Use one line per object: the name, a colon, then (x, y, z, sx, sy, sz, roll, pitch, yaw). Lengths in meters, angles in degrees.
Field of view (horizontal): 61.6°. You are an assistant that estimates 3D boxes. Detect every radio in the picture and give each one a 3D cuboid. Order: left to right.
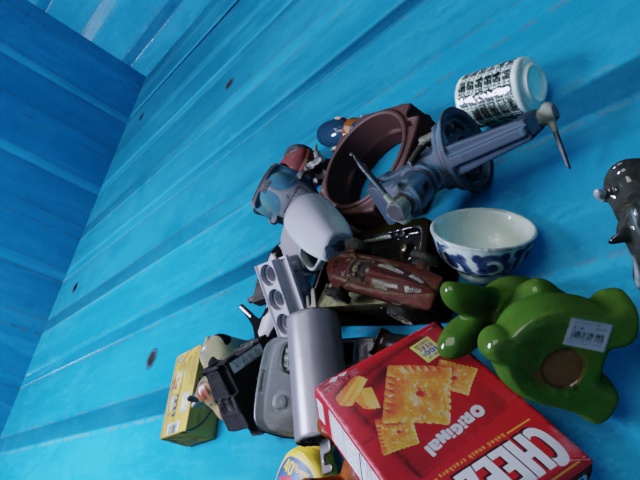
radio: (0.087, 0.052, 0.775, 0.230, 0.073, 0.131, -12, 56, 50)

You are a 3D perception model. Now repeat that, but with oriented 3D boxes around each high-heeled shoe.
high-heeled shoe: (-0.034, 0.085, 0.939, 0.145, 0.086, 0.249, 35, 78, 28)

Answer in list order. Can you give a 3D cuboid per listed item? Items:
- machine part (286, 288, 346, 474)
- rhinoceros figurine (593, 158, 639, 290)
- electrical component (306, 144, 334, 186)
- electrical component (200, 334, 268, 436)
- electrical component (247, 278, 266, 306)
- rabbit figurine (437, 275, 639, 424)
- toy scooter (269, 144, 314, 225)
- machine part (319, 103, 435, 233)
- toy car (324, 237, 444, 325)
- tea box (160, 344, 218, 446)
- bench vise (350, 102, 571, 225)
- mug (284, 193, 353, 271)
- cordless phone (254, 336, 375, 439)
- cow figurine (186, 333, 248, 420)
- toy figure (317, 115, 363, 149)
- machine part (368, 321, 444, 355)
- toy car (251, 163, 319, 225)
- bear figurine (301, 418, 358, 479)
machine part: (-0.003, 0.180, 0.716, 0.079, 0.079, 0.243, -32, 52, 37)
rhinoceros figurine: (0.301, 0.016, 0.476, 0.073, 0.112, 0.190, -30, 51, 42)
electrical component: (0.017, -0.134, 1.008, 0.045, 0.102, 0.078, -45, 59, 30)
electrical component: (-0.108, 0.233, 0.844, 0.058, 0.115, 0.134, -26, 90, 43)
electrical component: (-0.110, 0.095, 1.061, 0.094, 0.021, 0.063, -25, 45, 43)
rabbit figurine: (0.199, 0.090, 0.538, 0.170, 0.159, 0.121, -79, -11, -77)
toy scooter: (-0.072, -0.107, 1.122, 0.184, 0.075, 0.135, -39, 37, 34)
machine part: (0.097, -0.114, 0.885, 0.201, 0.087, 0.201, 0, 63, 54)
toy car: (0.072, 0.047, 0.683, 0.202, 0.053, 0.089, 11, 71, 59)
tea box: (-0.242, 0.299, 1.038, 0.098, 0.068, 0.170, -29, 42, 39)
bench vise: (0.180, -0.106, 0.687, 0.241, 0.128, 0.223, -21, 6, 44)
mug: (-0.002, -0.002, 0.811, 0.107, 0.081, 0.109, 44, 120, 51)
cordless phone: (0.002, 0.210, 0.777, 0.184, 0.088, 0.146, -12, 53, 27)
cow figurine: (-0.168, 0.234, 0.934, 0.085, 0.127, 0.195, -55, 30, 13)
toy figure: (0.055, -0.209, 1.044, 0.058, 0.064, 0.155, -33, 25, -30)
machine part: (0.124, 0.145, 0.687, 0.139, 0.039, 0.084, -4, 70, 51)
toy car: (-0.044, -0.066, 1.000, 0.103, 0.161, 0.109, 34, 93, 34)
bear figurine: (0.083, 0.266, 0.566, 0.196, 0.132, 0.120, 1, 69, 61)
